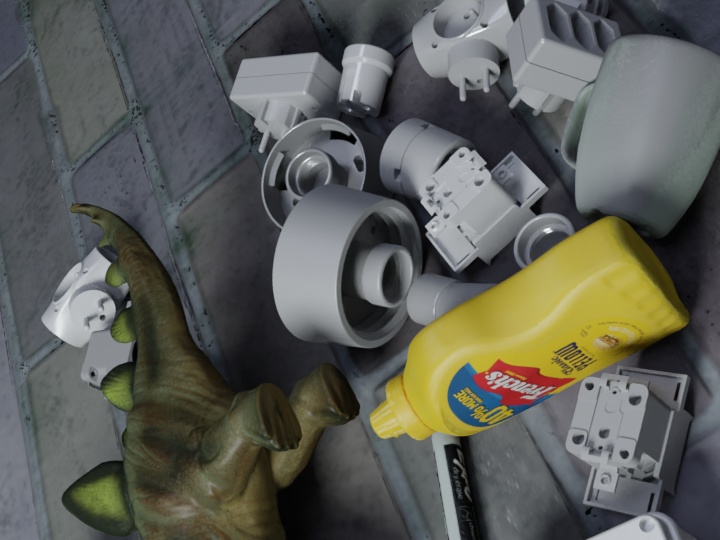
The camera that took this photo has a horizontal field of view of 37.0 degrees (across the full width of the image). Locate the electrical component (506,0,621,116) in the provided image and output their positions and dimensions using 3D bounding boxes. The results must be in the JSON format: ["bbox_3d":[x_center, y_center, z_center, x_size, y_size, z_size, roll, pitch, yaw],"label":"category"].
[{"bbox_3d":[0.127,-0.131,0.712,0.076,0.066,0.047,125,152,-46],"label":"electrical component"}]

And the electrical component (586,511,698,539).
[{"bbox_3d":[0.125,0.181,0.546,0.113,0.057,0.078,-31,51,21],"label":"electrical component"}]

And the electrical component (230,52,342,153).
[{"bbox_3d":[-0.062,-0.128,0.865,0.083,0.047,0.075,4,70,38],"label":"electrical component"}]

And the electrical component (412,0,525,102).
[{"bbox_3d":[0.081,-0.157,0.771,0.077,0.044,0.079,-17,57,30],"label":"electrical component"}]

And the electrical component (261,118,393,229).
[{"bbox_3d":[-0.023,-0.064,0.805,0.099,0.064,0.099,-7,75,28],"label":"electrical component"}]

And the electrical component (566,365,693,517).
[{"bbox_3d":[0.144,0.088,0.578,0.042,0.064,0.081,5,70,38],"label":"electrical component"}]

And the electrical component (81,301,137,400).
[{"bbox_3d":[-0.185,0.071,0.856,0.064,0.042,0.081,-10,60,38],"label":"electrical component"}]

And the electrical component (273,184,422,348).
[{"bbox_3d":[0.000,0.000,0.709,0.060,0.108,0.108,11,74,35],"label":"electrical component"}]

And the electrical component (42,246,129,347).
[{"bbox_3d":[-0.225,0.028,0.898,0.077,0.044,0.079,-52,24,3],"label":"electrical component"}]

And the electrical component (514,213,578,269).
[{"bbox_3d":[0.122,-0.008,0.658,0.040,0.046,0.040,-18,57,30],"label":"electrical component"}]

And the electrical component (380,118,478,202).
[{"bbox_3d":[0.049,-0.072,0.744,0.047,0.055,0.055,26,84,39],"label":"electrical component"}]

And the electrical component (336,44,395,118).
[{"bbox_3d":[0.003,-0.145,0.829,0.040,0.040,0.046,3,74,38],"label":"electrical component"}]

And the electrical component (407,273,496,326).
[{"bbox_3d":[0.062,0.024,0.691,0.065,0.044,0.044,17,77,46],"label":"electrical component"}]

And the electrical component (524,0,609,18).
[{"bbox_3d":[0.143,-0.185,0.743,0.040,0.040,0.046,-48,52,6],"label":"electrical component"}]

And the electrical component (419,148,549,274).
[{"bbox_3d":[0.076,-0.043,0.701,0.081,0.064,0.042,-44,49,9],"label":"electrical component"}]
